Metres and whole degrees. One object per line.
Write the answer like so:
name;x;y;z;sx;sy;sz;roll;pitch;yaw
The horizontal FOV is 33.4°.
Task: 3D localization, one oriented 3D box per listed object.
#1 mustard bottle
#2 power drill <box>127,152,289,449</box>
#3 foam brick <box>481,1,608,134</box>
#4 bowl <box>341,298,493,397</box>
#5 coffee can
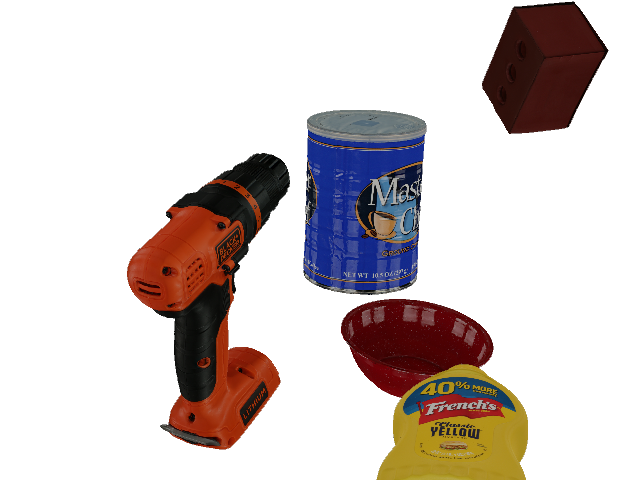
mustard bottle;0.098;0.139;0.753;0.096;0.058;0.191;0;20;12
power drill;-0.071;0.045;0.796;0.057;0.188;0.184;11;33;25
foam brick;0.155;-0.120;0.748;0.051;0.053;0.078;-10;-35;-19
bowl;0.099;0.122;1.135;0.162;0.055;0.162;5;24;-2
coffee can;0.037;-0.036;0.934;0.103;0.140;0.103;1;18;-1
